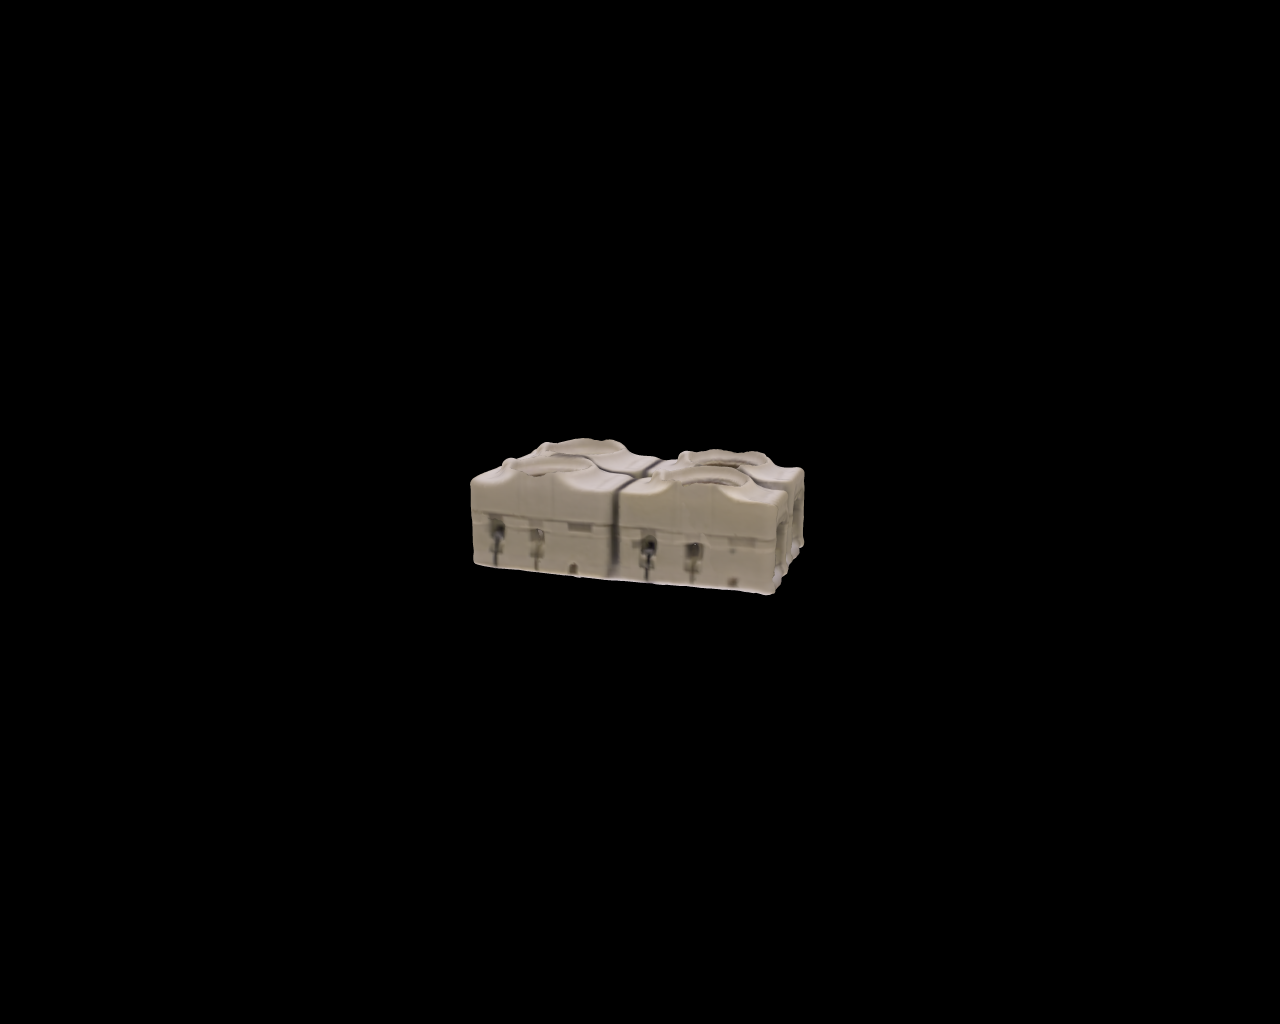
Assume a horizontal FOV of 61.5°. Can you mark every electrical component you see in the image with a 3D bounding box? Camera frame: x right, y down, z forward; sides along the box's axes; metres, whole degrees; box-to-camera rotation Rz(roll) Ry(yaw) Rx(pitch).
[{"bbox_3d":[0.001,-0.003,0.650,0.186,0.060,0.105,5,16,18],"label":"electrical component"}]
